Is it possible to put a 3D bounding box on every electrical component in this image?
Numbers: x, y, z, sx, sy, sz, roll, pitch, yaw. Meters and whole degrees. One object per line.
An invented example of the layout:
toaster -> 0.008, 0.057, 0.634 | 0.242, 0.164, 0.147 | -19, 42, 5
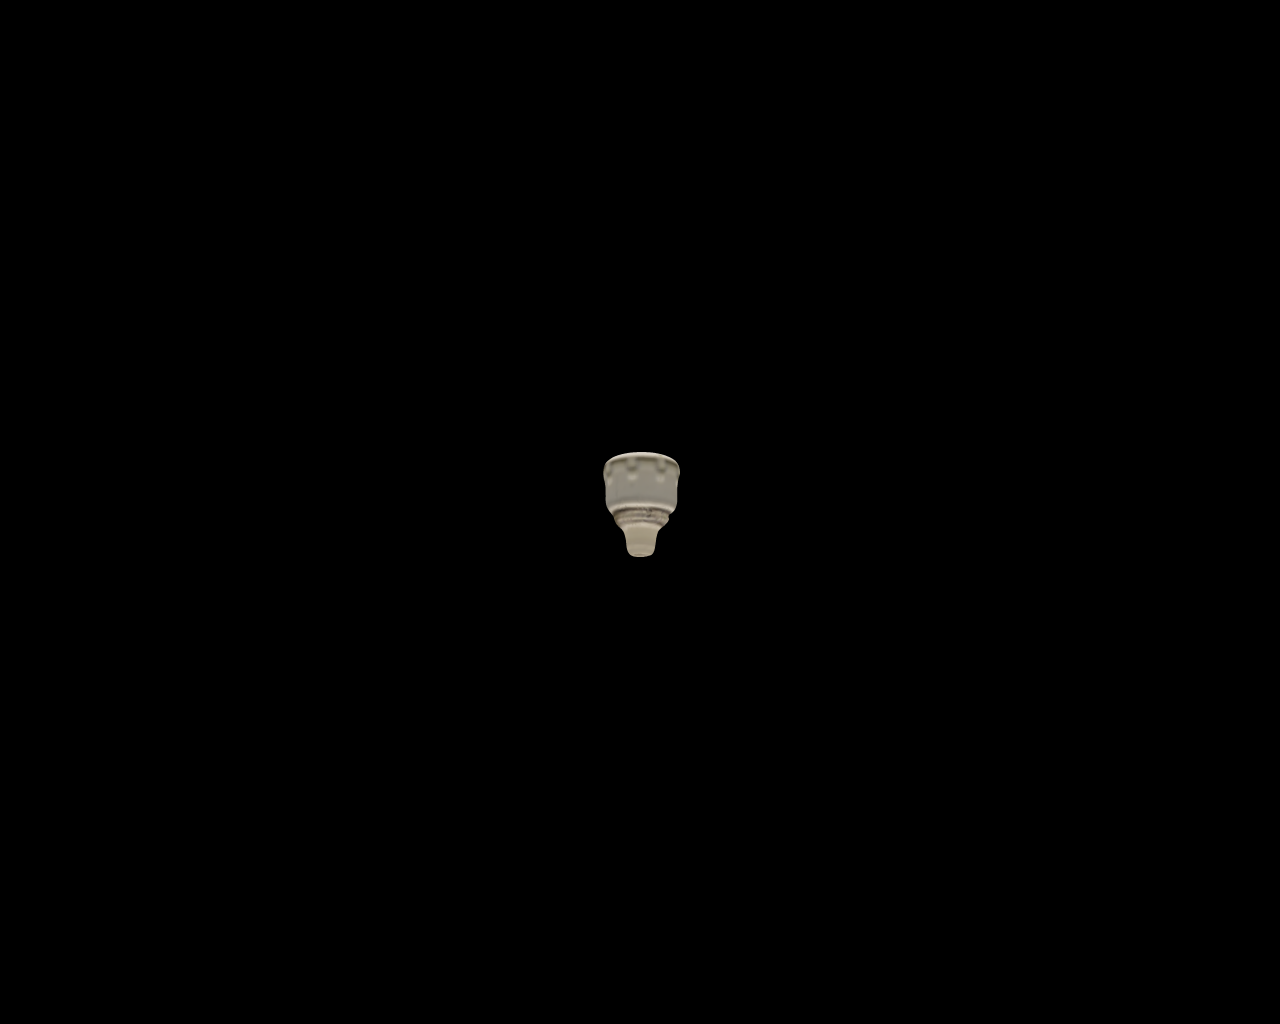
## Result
electrical component -> 0.001, -0.003, 0.650 | 0.048, 0.062, 0.048 | 0, -15, 0
